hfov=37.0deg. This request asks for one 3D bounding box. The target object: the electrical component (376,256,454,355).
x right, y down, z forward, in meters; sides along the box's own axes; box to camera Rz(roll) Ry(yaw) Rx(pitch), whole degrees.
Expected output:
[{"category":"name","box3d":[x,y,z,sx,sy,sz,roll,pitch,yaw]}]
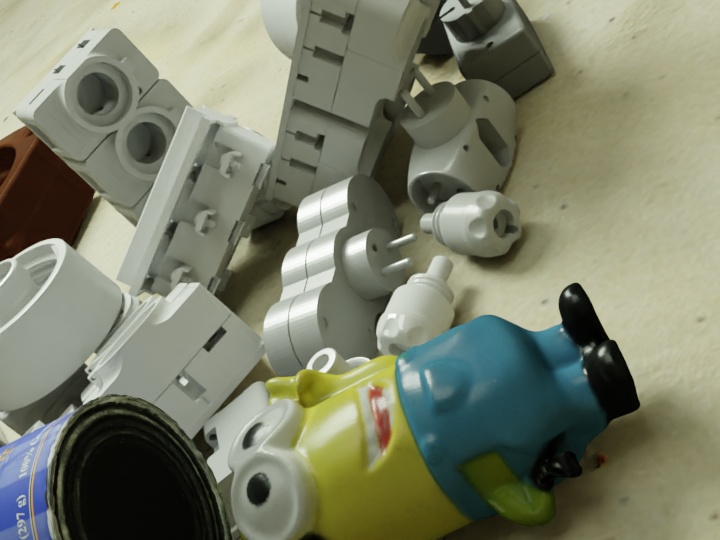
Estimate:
[{"category":"electrical component","box3d":[0.033,0.019,0.553,0.035,0.035,0.061,-10,41,42]}]

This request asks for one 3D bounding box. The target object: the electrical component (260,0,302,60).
[{"category":"electrical component","box3d":[-0.013,-0.201,0.808,0.108,0.108,0.060,-48,37,-8]}]

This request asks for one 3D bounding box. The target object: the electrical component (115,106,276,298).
[{"category":"electrical component","box3d":[-0.103,-0.039,0.703,0.078,0.063,0.121,-58,-7,-79]}]

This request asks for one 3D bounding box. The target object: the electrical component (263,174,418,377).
[{"category":"electrical component","box3d":[0.000,0.000,0.594,0.074,0.052,0.138,-21,37,31]}]

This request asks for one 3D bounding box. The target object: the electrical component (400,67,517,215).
[{"category":"electrical component","box3d":[0.049,-0.079,0.609,0.043,0.079,0.077,-12,43,41]}]

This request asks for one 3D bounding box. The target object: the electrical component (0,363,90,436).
[{"category":"electrical component","box3d":[-0.216,0.083,0.730,0.061,0.061,0.096,-53,32,-16]}]

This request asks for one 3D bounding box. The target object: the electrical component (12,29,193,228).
[{"category":"electrical component","box3d":[-0.168,-0.097,0.808,0.089,0.150,0.062,-51,31,-14]}]

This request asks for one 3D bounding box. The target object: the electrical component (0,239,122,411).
[{"category":"electrical component","box3d":[-0.211,0.027,0.676,0.108,0.060,0.108,-28,31,19]}]

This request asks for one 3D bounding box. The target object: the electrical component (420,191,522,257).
[{"category":"electrical component","box3d":[0.056,-0.025,0.579,0.061,0.035,0.035,4,54,53]}]

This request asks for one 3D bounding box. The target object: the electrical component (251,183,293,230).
[{"category":"electrical component","box3d":[-0.064,-0.054,0.745,0.078,0.040,0.040,-20,38,34]}]

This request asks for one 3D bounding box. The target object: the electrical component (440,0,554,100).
[{"category":"electrical component","box3d":[0.076,-0.156,0.677,0.047,0.075,0.083,-33,32,17]}]

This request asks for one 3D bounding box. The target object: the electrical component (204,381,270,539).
[{"category":"electrical component","box3d":[-0.050,0.094,0.548,0.081,0.042,0.063,-39,27,6]}]

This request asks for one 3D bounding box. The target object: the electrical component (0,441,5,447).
[{"category":"electrical component","box3d":[-0.261,0.132,0.686,0.061,0.096,0.061,-11,43,41]}]

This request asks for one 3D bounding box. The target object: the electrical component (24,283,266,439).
[{"category":"electrical component","box3d":[-0.143,0.091,0.606,0.186,0.060,0.105,-49,11,-11]}]

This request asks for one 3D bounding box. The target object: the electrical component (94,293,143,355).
[{"category":"electrical component","box3d":[-0.145,0.047,0.698,0.045,0.055,0.045,-29,34,21]}]

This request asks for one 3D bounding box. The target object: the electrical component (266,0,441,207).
[{"category":"electrical component","box3d":[0.001,-0.124,0.647,0.186,0.060,0.105,109,-177,-56]}]

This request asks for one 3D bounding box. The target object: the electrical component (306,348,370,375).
[{"category":"electrical component","box3d":[0.000,0.062,0.509,0.048,0.062,0.048,-29,34,22]}]
